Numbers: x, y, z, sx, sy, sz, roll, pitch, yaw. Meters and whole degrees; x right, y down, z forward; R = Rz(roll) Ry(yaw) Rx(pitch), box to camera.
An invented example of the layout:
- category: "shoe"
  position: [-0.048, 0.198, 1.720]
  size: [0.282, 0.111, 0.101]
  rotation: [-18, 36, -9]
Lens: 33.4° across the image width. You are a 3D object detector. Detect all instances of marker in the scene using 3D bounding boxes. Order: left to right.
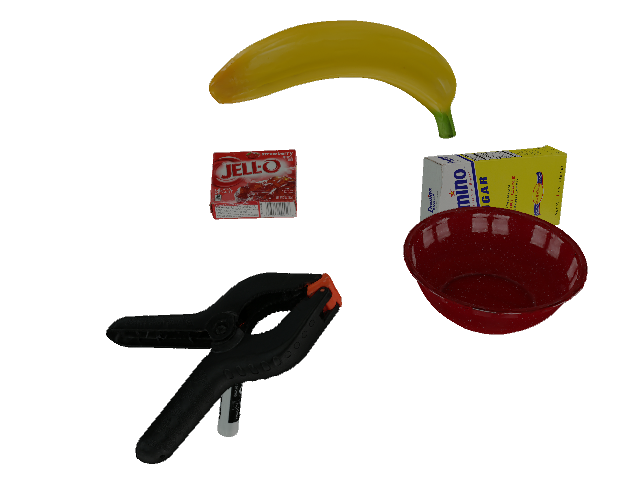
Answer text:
- category: "marker"
  position: [-0.076, 0.118, 0.932]
  size: [0.020, 0.121, 0.020]
  rotation: [6, 26, -3]

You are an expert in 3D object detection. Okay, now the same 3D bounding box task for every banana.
- category: "banana"
  position: [0.021, -0.113, 0.715]
  size: [0.197, 0.069, 0.037]
  rotation: [5, 4, -29]

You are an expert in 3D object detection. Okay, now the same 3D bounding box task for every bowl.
- category: "bowl"
  position: [0.152, 0.034, 0.953]
  size: [0.162, 0.055, 0.162]
  rotation: [1, 35, -1]

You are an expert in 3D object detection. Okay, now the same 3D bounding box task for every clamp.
- category: "clamp"
  position: [-0.065, 0.079, 0.725]
  size: [0.171, 0.120, 0.039]
  rotation: [-22, -35, 10]

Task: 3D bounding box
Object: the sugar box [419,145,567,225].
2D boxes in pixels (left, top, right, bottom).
- category: "sugar box"
  position: [0.204, -0.057, 1.255]
  size: [0.176, 0.093, 0.048]
  rotation: [-9, 21, -26]

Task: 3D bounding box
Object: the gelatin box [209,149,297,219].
- category: "gelatin box"
  position: [-0.069, -0.059, 1.110]
  size: [0.089, 0.073, 0.030]
  rotation: [-1, -40, 1]
